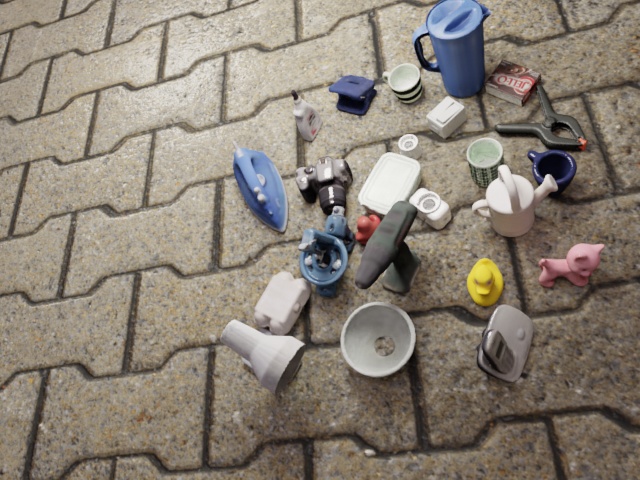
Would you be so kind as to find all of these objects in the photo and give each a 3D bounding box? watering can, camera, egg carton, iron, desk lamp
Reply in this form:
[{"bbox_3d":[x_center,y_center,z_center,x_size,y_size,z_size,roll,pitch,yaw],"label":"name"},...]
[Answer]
[{"bbox_3d":[0.420,-0.096,1.244,0.173,0.194,0.100,-34,58,1],"label":"watering can"},{"bbox_3d":[0.010,-0.134,1.469,0.143,0.101,0.137,-14,61,13],"label":"camera"},{"bbox_3d":[-0.089,0.153,1.379,0.107,0.070,0.150,20,73,28],"label":"egg carton"},{"bbox_3d":[-0.164,-0.146,1.515,0.118,0.142,0.257,-30,58,4],"label":"iron"},{"bbox_3d":[-0.116,0.253,1.253,0.202,0.214,0.118,24,75,29],"label":"desk lamp"}]

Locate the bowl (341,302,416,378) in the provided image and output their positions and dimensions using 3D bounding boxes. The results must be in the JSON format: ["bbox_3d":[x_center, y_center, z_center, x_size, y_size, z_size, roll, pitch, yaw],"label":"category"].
[{"bbox_3d":[0.133,0.226,1.257,0.167,0.075,0.167,-8,62,16],"label":"bowl"}]

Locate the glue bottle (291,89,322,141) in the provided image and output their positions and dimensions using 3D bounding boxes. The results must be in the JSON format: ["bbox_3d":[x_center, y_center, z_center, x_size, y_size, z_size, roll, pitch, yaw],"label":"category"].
[{"bbox_3d":[-0.045,-0.348,1.554,0.037,0.173,0.078,14,70,26],"label":"glue bottle"}]

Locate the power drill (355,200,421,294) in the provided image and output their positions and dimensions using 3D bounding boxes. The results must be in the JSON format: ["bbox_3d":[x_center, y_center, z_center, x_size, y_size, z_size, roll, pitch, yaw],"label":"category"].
[{"bbox_3d":[0.158,0.038,1.264,0.075,0.209,0.230,17,71,27],"label":"power drill"}]

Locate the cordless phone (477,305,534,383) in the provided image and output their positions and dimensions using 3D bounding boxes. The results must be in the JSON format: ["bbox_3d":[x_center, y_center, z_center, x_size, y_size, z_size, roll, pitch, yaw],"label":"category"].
[{"bbox_3d":[0.361,0.190,1.126,0.093,0.185,0.148,13,70,25],"label":"cordless phone"}]

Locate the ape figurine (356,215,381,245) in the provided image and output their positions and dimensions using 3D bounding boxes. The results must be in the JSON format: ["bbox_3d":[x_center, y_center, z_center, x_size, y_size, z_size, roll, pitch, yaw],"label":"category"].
[{"bbox_3d":[0.116,-0.028,1.382,0.078,0.092,0.076,-36,58,0],"label":"ape figurine"}]

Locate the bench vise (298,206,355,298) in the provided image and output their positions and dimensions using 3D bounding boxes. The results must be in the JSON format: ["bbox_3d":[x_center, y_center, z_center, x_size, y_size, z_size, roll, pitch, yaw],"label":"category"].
[{"bbox_3d":[0.001,0.007,1.331,0.121,0.220,0.207,-10,61,16],"label":"bench vise"}]

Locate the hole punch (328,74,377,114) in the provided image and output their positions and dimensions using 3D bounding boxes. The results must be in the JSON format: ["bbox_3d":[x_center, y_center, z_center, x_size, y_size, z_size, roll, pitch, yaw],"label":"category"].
[{"bbox_3d":[0.090,-0.418,1.588,0.108,0.091,0.101,20,73,28],"label":"hole punch"}]

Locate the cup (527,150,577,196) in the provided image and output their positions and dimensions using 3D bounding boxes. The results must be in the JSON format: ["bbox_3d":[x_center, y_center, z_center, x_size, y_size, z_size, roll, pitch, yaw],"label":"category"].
[{"bbox_3d":[0.516,-0.149,1.293,0.092,0.095,0.117,-44,58,-5],"label":"cup"}]

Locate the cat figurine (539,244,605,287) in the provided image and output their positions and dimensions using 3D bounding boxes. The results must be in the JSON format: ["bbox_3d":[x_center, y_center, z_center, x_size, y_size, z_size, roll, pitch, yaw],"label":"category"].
[{"bbox_3d":[0.518,0.046,1.181,0.127,0.118,0.067,-5,63,18],"label":"cat figurine"}]

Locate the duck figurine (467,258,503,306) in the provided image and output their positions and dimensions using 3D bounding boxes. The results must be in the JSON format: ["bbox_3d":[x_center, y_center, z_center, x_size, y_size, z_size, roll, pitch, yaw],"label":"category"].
[{"bbox_3d":[0.356,0.083,1.241,0.077,0.086,0.104,0,65,20],"label":"duck figurine"}]
